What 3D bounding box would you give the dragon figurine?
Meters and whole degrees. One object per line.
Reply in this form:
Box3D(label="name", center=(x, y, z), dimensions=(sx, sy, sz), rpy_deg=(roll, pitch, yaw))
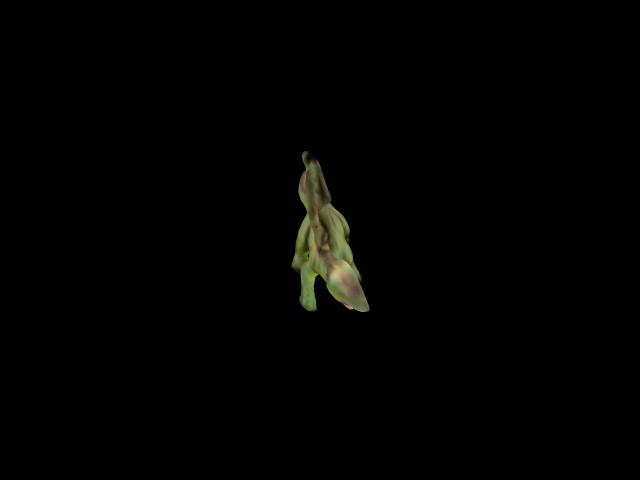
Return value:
Box3D(label="dragon figurine", center=(0.003, -0.043, 0.850), dimensions=(0.122, 0.420, 0.237), rpy_deg=(-11, -38, -8))
